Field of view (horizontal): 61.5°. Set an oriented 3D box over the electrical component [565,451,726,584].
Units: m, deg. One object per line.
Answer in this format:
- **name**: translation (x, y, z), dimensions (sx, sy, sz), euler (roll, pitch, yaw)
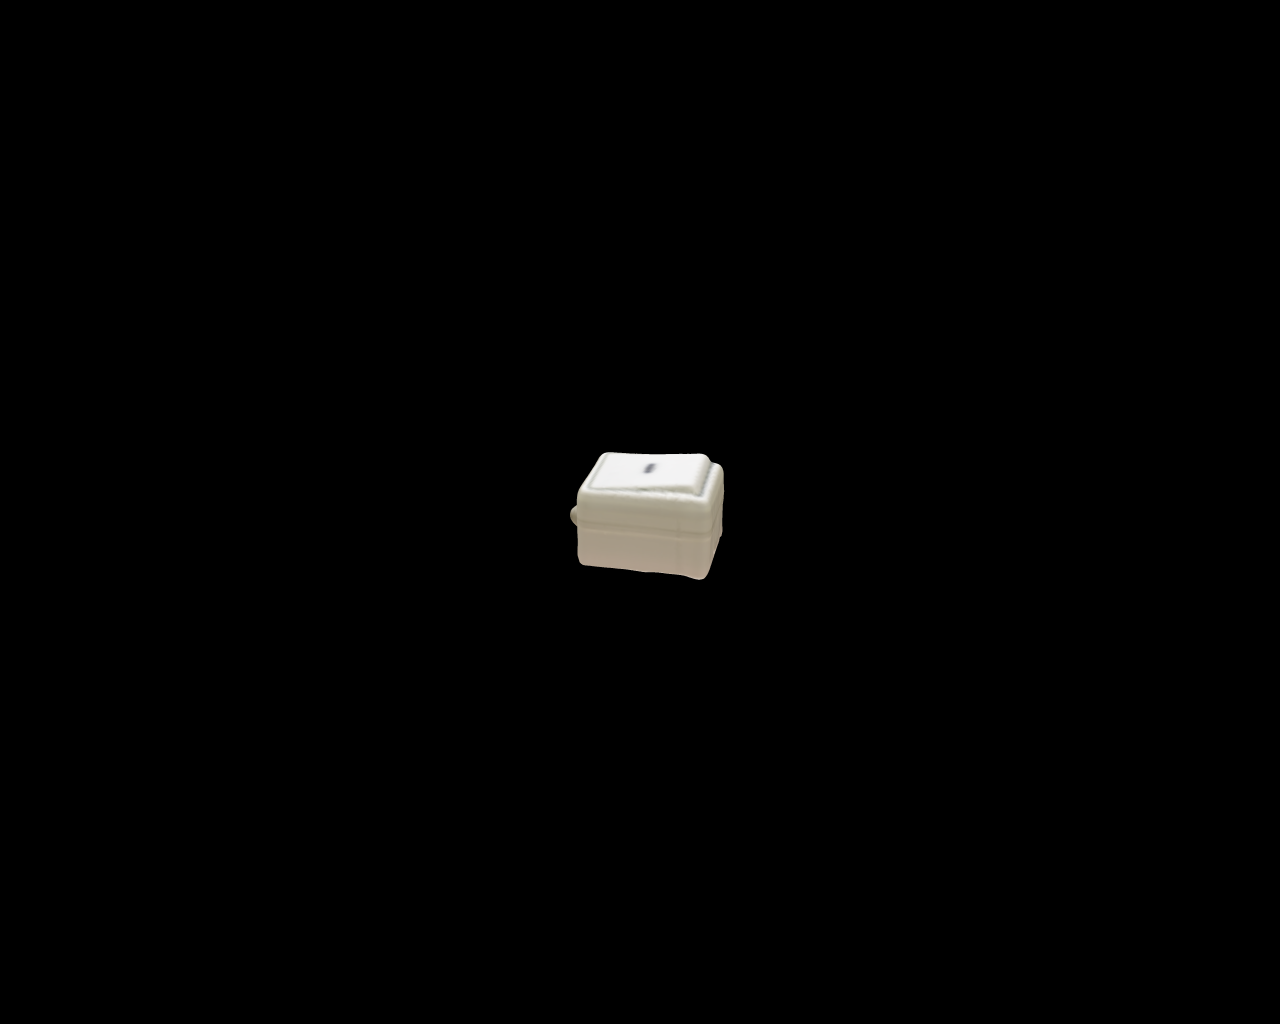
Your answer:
- **electrical component**: translation (0.001, -0.003, 0.650), dimensions (0.096, 0.061, 0.062), euler (6, 28, 12)
